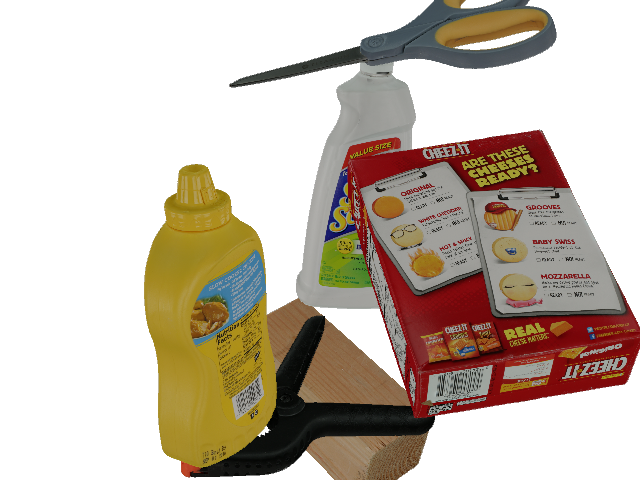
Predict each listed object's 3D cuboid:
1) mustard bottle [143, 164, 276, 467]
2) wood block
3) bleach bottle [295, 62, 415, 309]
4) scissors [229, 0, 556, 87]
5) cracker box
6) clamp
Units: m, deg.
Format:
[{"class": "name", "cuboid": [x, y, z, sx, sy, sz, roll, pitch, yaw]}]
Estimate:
[{"class": "mustard bottle", "cuboid": [-0.071, 0.043, 0.684, 0.058, 0.192, 0.096, 14, 31, 30]}, {"class": "wood block", "cuboid": [0.010, 0.167, 1.140, 0.090, 0.090, 0.206, -27, 53, -33]}, {"class": "bleach bottle", "cuboid": [0.035, -0.059, 1.030, 0.102, 0.251, 0.068, 2, 23, -5]}, {"class": "scissors", "cuboid": [0.047, -0.132, 0.669, 0.202, 0.096, 0.016, 0, -44, 22]}, {"class": "cracker box", "cuboid": [0.123, 0.021, 0.811, 0.164, 0.214, 0.072, -9, -42, -8]}, {"class": "clamp", "cuboid": [-0.019, 0.147, 0.894, 0.209, 0.036, 0.165, -28, 44, -36]}]
